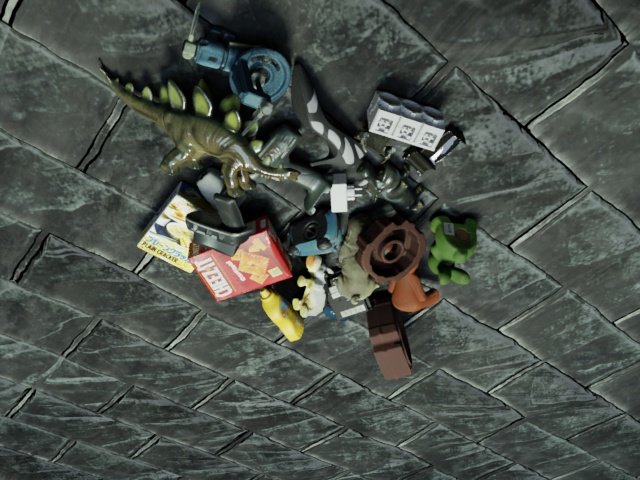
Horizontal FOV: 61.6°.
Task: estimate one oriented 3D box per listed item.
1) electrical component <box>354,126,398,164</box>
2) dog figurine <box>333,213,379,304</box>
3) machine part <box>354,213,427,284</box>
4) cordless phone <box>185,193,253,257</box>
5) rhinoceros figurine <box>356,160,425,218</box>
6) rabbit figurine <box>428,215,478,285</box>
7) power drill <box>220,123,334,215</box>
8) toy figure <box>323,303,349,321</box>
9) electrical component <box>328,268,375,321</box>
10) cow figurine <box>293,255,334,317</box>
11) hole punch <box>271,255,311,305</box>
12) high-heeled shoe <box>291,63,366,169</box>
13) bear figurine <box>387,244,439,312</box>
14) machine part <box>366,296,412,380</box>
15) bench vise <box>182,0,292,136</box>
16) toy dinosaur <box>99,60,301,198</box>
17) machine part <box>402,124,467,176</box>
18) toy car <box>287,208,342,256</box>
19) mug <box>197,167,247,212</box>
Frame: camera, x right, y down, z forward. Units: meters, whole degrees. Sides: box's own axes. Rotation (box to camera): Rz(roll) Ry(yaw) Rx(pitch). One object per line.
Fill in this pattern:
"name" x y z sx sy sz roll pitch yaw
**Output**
"electrical component" 0.127 -0.218 1.183 0.102 0.045 0.078 30 96 -30
"dog figurine" 0.096 0.047 1.363 0.121 0.172 0.190 -6 139 -8
"machine part" 0.170 0.021 1.301 0.179 0.056 0.179 -12 124 -19
"cordless phone" -0.235 -0.053 1.189 0.147 0.089 0.184 19 153 12
"rhinoceros figurine" 0.167 -0.126 1.274 0.112 0.073 0.190 -26 131 37
"rabbit figurine" 0.338 0.041 1.380 0.121 0.159 0.170 -1 147 -12
"power drill" -0.088 -0.140 1.239 0.207 0.086 0.232 32 108 -21
"toy figure" 0.012 0.192 1.562 0.154 0.058 0.064 23 119 -12
"electrical component" 0.077 0.144 1.491 0.115 0.058 0.134 -19 98 14
"cow figurine" -0.007 0.119 1.433 0.098 0.068 0.167 5 105 -39
"hole punch" -0.084 0.096 1.470 0.116 0.092 0.142 -48 121 -6
"high-heeled shoe" 0.026 -0.266 1.161 0.145 0.086 0.248 -21 119 -19
"bear figurine" 0.241 0.087 1.447 0.120 0.132 0.195 6 107 41
"machine part" 0.200 0.276 1.537 0.087 0.201 0.201 -17 129 12
"bench vise" -0.144 -0.314 1.011 0.223 0.241 0.129 17 127 -34
"toy dinosaur" -0.256 -0.228 1.111 0.472 0.105 0.198 21 116 3
"machine part" 0.261 -0.206 1.221 0.139 0.039 0.084 -32 118 27
"toy car" -0.003 -0.004 1.362 0.162 0.109 0.102 -22 146 30
"mug" -0.231 -0.124 1.273 0.109 0.081 0.107 -32 117 31
